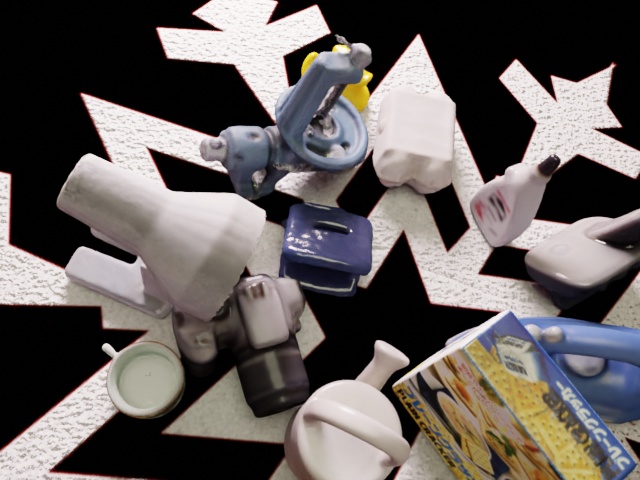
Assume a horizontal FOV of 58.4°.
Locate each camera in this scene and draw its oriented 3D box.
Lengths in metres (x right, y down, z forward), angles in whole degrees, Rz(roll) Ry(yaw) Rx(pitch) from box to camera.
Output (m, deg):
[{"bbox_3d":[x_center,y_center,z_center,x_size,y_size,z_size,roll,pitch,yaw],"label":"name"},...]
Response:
[{"bbox_3d":[-0.073,0.115,0.601,0.143,0.100,0.136,-14,70,-16],"label":"camera"}]

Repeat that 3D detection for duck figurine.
[{"bbox_3d":[0.026,-0.228,0.774,0.104,0.086,0.078,35,66,6],"label":"duck figurine"}]

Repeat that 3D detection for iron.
[{"bbox_3d":[0.286,0.127,0.639,0.258,0.141,0.118,11,66,-6],"label":"iron"}]

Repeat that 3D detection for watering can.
[{"bbox_3d":[0.027,0.177,0.541,0.101,0.194,0.173,11,66,-5],"label":"watering can"}]

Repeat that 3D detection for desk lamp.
[{"bbox_3d":[-0.163,0.006,0.569,0.203,0.213,0.118,22,65,0],"label":"desk lamp"}]

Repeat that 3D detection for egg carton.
[{"bbox_3d":[0.126,-0.135,0.762,0.107,0.069,0.150,10,66,-6],"label":"egg carton"}]

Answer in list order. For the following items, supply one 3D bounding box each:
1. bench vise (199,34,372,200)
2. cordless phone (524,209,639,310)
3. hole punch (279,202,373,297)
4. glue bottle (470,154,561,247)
[{"bbox_3d":[-0.023,-0.124,0.647,0.208,0.219,0.121,-32,76,-21],"label":"bench vise"},{"bbox_3d":[0.347,0.001,0.681,0.148,0.185,0.094,-30,75,-20],"label":"cordless phone"},{"bbox_3d":[0.006,0.002,0.669,0.108,0.091,0.101,11,65,-5],"label":"hole punch"},{"bbox_3d":[0.240,-0.056,0.692,0.037,0.173,0.078,-22,72,-18],"label":"glue bottle"}]
